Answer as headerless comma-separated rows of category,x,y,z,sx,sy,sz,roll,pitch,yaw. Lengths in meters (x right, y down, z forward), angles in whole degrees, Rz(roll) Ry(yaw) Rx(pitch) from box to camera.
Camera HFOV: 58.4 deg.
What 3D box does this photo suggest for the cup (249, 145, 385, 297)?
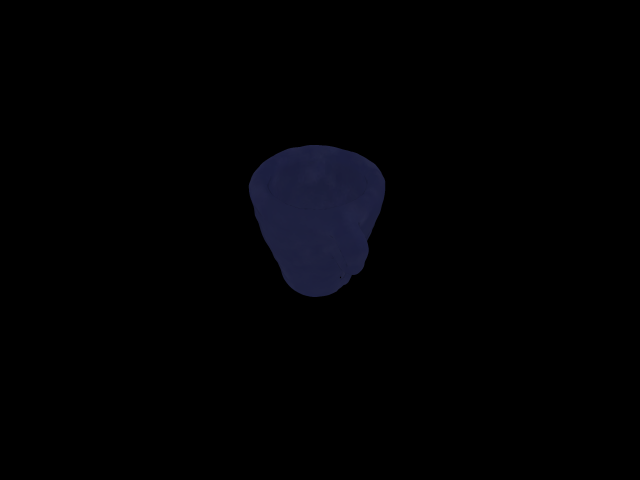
cup,0.004,0.001,0.400,0.092,0.095,0.117,-14,42,-16
